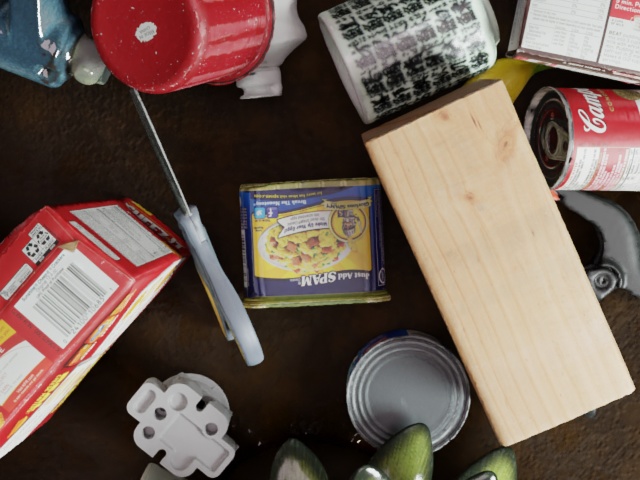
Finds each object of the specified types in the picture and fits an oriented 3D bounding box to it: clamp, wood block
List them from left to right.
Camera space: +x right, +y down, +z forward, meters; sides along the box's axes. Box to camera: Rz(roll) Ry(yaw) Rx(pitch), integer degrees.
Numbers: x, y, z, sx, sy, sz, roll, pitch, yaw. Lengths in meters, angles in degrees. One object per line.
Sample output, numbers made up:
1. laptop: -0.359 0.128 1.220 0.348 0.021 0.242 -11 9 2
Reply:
1. wood block: 0.109 0.011 0.676 0.090 0.091 0.206 -25 98 5
2. clamp: 0.205 0.027 0.739 0.120 0.039 0.171 -23 96 1

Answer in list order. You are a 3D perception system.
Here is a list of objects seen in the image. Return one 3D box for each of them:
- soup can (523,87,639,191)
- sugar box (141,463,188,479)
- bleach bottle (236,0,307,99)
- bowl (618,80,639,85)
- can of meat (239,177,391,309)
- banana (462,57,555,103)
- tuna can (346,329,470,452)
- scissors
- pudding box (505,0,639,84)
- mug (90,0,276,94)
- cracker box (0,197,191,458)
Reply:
1. soup can: 0.195 -0.066 0.706 0.102 0.068 0.068 -1 95 -14
2. sugar box: -0.144 0.250 0.735 0.048 0.093 0.176 29 95 -3
3. bleach bottle: -0.042 -0.221 0.705 0.102 0.068 0.251 -3 97 9
4. bowl: 0.219 -0.182 0.711 0.162 0.055 0.162 0 95 0
5. can of meat: -0.005 0.001 0.729 0.102 0.057 0.084 -3 93 0
6. banana: 0.107 -0.043 0.734 0.069 0.037 0.198 17 95 -1
7. tuna can: 0.061 0.106 0.749 0.086 0.034 0.086 0 95 0
8. scissors: -0.074 0.005 0.677 0.016 0.096 0.202 -26 136 -11
9. pudding box: 0.173 -0.161 0.666 0.090 0.039 0.113 12 93 0
10. mug: -0.095 -0.143 0.659 0.117 0.081 0.093 41 119 8
11. cracker box: -0.169 0.053 0.656 0.072 0.213 0.164 41 94 -1
